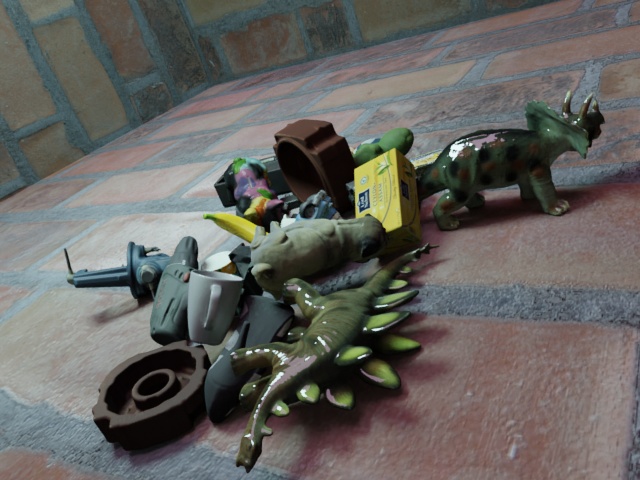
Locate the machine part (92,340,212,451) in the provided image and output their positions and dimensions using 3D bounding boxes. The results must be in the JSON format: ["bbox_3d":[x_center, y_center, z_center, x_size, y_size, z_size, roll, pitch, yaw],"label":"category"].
[{"bbox_3d":[-0.233,0.219,0.772,0.179,0.056,0.179,-14,24,6],"label":"machine part"}]

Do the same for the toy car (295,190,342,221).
[{"bbox_3d":[-0.002,-0.003,0.974,0.103,0.161,0.109,25,15,3],"label":"toy car"}]

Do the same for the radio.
[{"bbox_3d":[-0.158,-0.168,1.451,0.230,0.073,0.131,-11,28,17],"label":"radio"}]

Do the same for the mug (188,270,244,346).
[{"bbox_3d":[-0.161,0.106,0.812,0.081,0.107,0.110,8,4,-19],"label":"mug"}]

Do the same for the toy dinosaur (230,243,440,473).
[{"bbox_3d":[0.034,0.121,0.735,0.199,0.104,0.471,3,33,29],"label":"toy dinosaur"}]

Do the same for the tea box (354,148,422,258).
[{"bbox_3d":[0.119,-0.065,0.956,0.098,0.068,0.170,-26,51,33],"label":"tea box"}]

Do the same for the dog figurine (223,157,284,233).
[{"bbox_3d":[-0.143,-0.096,1.198,0.108,0.191,0.219,-19,10,-11],"label":"dog figurine"}]

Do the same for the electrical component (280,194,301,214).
[{"bbox_3d":[-0.066,-0.092,1.299,0.063,0.021,0.094,-14,26,10],"label":"electrical component"}]

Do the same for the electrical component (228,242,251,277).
[{"bbox_3d":[-0.109,0.047,1.000,0.119,0.074,0.048,-1,32,42],"label":"electrical component"}]

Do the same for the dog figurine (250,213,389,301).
[{"bbox_3d":[0.003,0.016,0.836,0.191,0.121,0.172,-10,24,19],"label":"dog figurine"}]

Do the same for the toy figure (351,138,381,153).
[{"bbox_3d":[0.106,-0.223,1.394,0.155,0.058,0.064,-12,-12,20],"label":"toy figure"}]

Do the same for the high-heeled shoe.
[{"bbox_3d":[-0.102,0.169,0.806,0.086,0.145,0.248,18,6,9],"label":"high-heeled shoe"}]

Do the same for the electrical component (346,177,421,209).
[{"bbox_3d":[0.137,-0.094,1.081,0.134,0.058,0.115,-27,48,-12],"label":"electrical component"}]

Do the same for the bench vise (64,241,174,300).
[{"bbox_3d":[-0.388,0.070,1.081,0.241,0.128,0.224,-6,16,-9],"label":"bench vise"}]

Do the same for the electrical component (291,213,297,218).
[{"bbox_3d":[-0.019,-0.030,1.124,0.102,0.045,0.078,1,62,40],"label":"electrical component"}]

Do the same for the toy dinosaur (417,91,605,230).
[{"bbox_3d":[0.292,-0.131,0.926,0.405,0.192,0.131,-11,25,15],"label":"toy dinosaur"}]

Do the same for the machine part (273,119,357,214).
[{"bbox_3d":[-0.009,-0.156,1.176,0.087,0.200,0.202,-35,30,-23],"label":"machine part"}]

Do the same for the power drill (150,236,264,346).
[{"bbox_3d":[-0.195,0.076,0.946,0.207,0.085,0.232,0,50,17],"label":"power drill"}]

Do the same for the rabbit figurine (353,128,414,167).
[{"bbox_3d":[0.143,-0.180,1.219,0.170,0.121,0.159,-43,9,-12],"label":"rabbit figurine"}]
